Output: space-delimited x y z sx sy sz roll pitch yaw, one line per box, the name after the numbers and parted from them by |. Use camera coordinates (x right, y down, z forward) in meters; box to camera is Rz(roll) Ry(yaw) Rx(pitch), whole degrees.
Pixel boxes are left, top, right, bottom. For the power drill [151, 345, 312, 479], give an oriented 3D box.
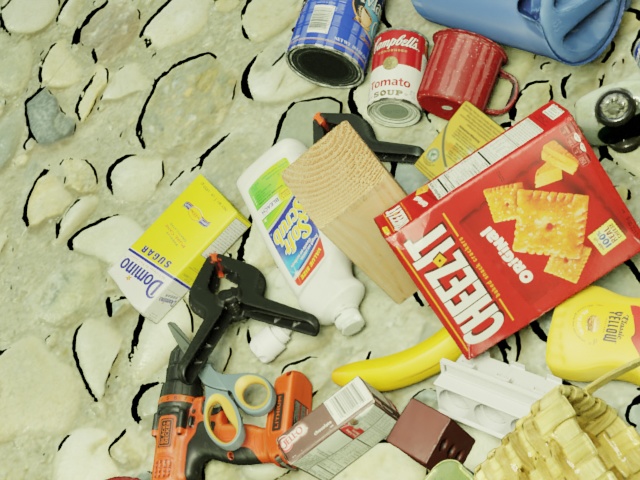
-0.103 0.195 1.210 0.188 0.057 0.184 -10 61 26 | power drill

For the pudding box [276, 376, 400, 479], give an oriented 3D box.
0.022 0.200 1.118 0.113 0.090 0.039 -37 56 6 | pudding box

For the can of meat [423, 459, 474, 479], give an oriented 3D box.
0.124 0.267 1.034 0.102 0.083 0.058 -50 53 -2 | can of meat

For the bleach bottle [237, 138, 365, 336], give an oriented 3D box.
-0.008 0.002 1.250 0.103 0.068 0.251 -39 56 15 | bleach bottle

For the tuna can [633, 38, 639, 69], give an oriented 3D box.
0.378 -0.200 1.129 0.086 0.086 0.034 -24 60 16 | tuna can

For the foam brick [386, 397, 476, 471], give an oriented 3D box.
0.113 0.202 1.076 0.051 0.078 0.053 26 79 36 | foam brick

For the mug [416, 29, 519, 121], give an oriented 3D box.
0.173 -0.183 1.238 0.117 0.093 0.081 21 80 -3 | mug

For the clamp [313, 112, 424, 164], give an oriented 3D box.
0.038 -0.094 1.288 0.120 0.039 0.172 -47 48 -6 | clamp

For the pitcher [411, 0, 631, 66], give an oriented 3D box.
0.224 -0.286 1.220 0.145 0.149 0.243 -54 40 -7 | pitcher

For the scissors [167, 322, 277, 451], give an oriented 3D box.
-0.110 0.144 1.198 0.096 0.016 0.202 -30 49 7 | scissors

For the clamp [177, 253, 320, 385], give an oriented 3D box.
-0.091 0.076 1.237 0.164 0.036 0.210 -16 33 0 | clamp

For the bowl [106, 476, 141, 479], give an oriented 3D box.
-0.218 0.350 1.193 0.162 0.055 0.162 -12 61 23 | bowl

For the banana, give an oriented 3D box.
0.105 0.121 1.149 0.198 0.037 0.070 -32 37 9 | banana

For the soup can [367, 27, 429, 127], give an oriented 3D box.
0.094 -0.196 1.291 0.069 0.068 0.102 -4 65 27 | soup can

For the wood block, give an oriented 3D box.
0.056 -0.024 1.139 0.090 0.206 0.091 -39 54 5 | wood block

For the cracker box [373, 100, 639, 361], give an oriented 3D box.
0.187 -0.007 1.047 0.214 0.164 0.072 -34 19 5 | cracker box

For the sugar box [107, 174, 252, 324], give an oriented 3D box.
-0.179 0.011 1.348 0.176 0.048 0.093 -45 54 0 | sugar box

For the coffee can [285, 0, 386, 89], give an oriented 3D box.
0.023 -0.277 1.347 0.103 0.102 0.140 5 69 30 | coffee can

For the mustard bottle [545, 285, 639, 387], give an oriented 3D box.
0.321 0.099 1.027 0.192 0.058 0.096 6 62 30 | mustard bottle
